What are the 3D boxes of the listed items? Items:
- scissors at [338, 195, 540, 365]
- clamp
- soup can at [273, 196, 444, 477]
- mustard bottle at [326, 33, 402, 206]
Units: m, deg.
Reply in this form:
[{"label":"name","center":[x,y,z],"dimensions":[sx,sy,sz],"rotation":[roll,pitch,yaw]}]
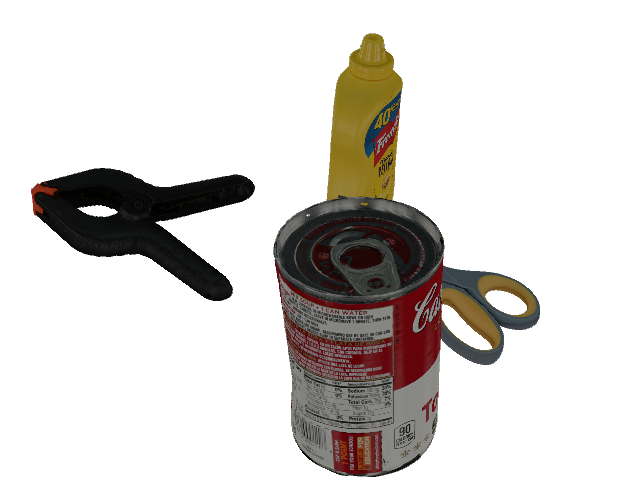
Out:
[{"label":"scissors","center":[0.098,0.018,0.853],"dimensions":[0.096,0.016,0.202],"rotation":[-14,47,-21]},{"label":"clamp","center":[-0.133,-0.023,0.829],"dimensions":[0.171,0.039,0.120],"rotation":[19,44,2]},{"label":"soup can","center":[0.017,0.042,0.452],"dimensions":[0.068,0.102,0.068],"rotation":[-2,36,1]},{"label":"mustard bottle","center":[0.044,-0.108,1.018],"dimensions":[0.058,0.192,0.096],"rotation":[21,42,22]}]
